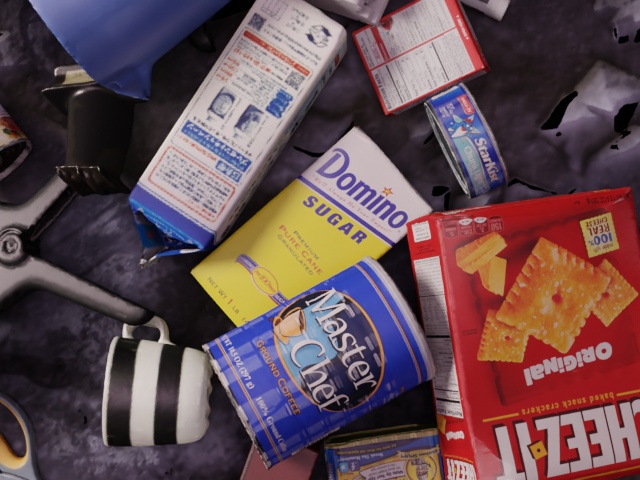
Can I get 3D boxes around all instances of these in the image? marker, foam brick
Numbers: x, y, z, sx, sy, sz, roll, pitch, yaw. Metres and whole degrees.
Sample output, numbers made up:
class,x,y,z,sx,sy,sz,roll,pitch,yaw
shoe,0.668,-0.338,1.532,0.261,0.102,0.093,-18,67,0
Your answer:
class,x,y,z,sx,sy,sz,roll,pitch,yaw
marker,0.094,-0.210,0.858,0.121,0.020,0.020,26,90,3
foam brick,-0.035,0.188,0.842,0.051,0.053,0.078,20,91,3

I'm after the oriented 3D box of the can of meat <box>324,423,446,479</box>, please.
class,x,y,z,sx,sy,sz,roll,pitch,yaw
can of meat,0.056,0.191,0.834,0.102,0.057,0.084,-9,86,2

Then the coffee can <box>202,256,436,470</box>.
class,x,y,z,sx,sy,sz,roll,pitch,yaw
coffee can,-0.001,0.089,0.781,0.140,0.103,0.103,-28,87,-8

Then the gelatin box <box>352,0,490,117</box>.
class,x,y,z,sx,sy,sz,roll,pitch,yaw
gelatin box,0.079,-0.149,0.846,0.089,0.030,0.073,-25,85,18

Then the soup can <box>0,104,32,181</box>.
class,x,y,z,sx,sy,sz,roll,pitch,yaw
soup can,-0.289,-0.096,0.855,0.068,0.068,0.102,-40,86,2

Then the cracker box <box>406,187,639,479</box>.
class,x,y,z,sx,sy,sz,roll,pitch,yaw
cracker box,0.166,0.076,0.801,0.164,0.072,0.214,-8,87,-15

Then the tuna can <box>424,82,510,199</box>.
class,x,y,z,sx,sy,sz,roll,pitch,yaw
tuna can,0.112,-0.076,0.822,0.034,0.086,0.086,-25,88,4

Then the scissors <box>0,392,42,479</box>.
class,x,y,z,sx,sy,sz,roll,pitch,yaw
scissors,-0.244,0.220,0.872,0.096,0.016,0.202,-28,87,4

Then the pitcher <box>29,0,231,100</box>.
class,x,y,z,sx,sy,sz,roll,pitch,yaw
pitcher,-0.106,-0.235,0.781,0.243,0.149,0.145,-36,48,3

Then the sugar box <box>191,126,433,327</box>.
class,x,y,z,sx,sy,sz,roll,pitch,yaw
sugar box,-0.006,0.001,0.847,0.176,0.048,0.093,-42,88,3

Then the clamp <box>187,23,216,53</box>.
class,x,y,z,sx,sy,sz,roll,pitch,yaw
clamp,-0.125,-0.232,0.864,0.171,0.039,0.120,25,87,4

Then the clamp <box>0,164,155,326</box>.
class,x,y,z,sx,sy,sz,roll,pitch,yaw
clamp,-0.235,0.015,0.858,0.210,0.036,0.164,-20,75,5
